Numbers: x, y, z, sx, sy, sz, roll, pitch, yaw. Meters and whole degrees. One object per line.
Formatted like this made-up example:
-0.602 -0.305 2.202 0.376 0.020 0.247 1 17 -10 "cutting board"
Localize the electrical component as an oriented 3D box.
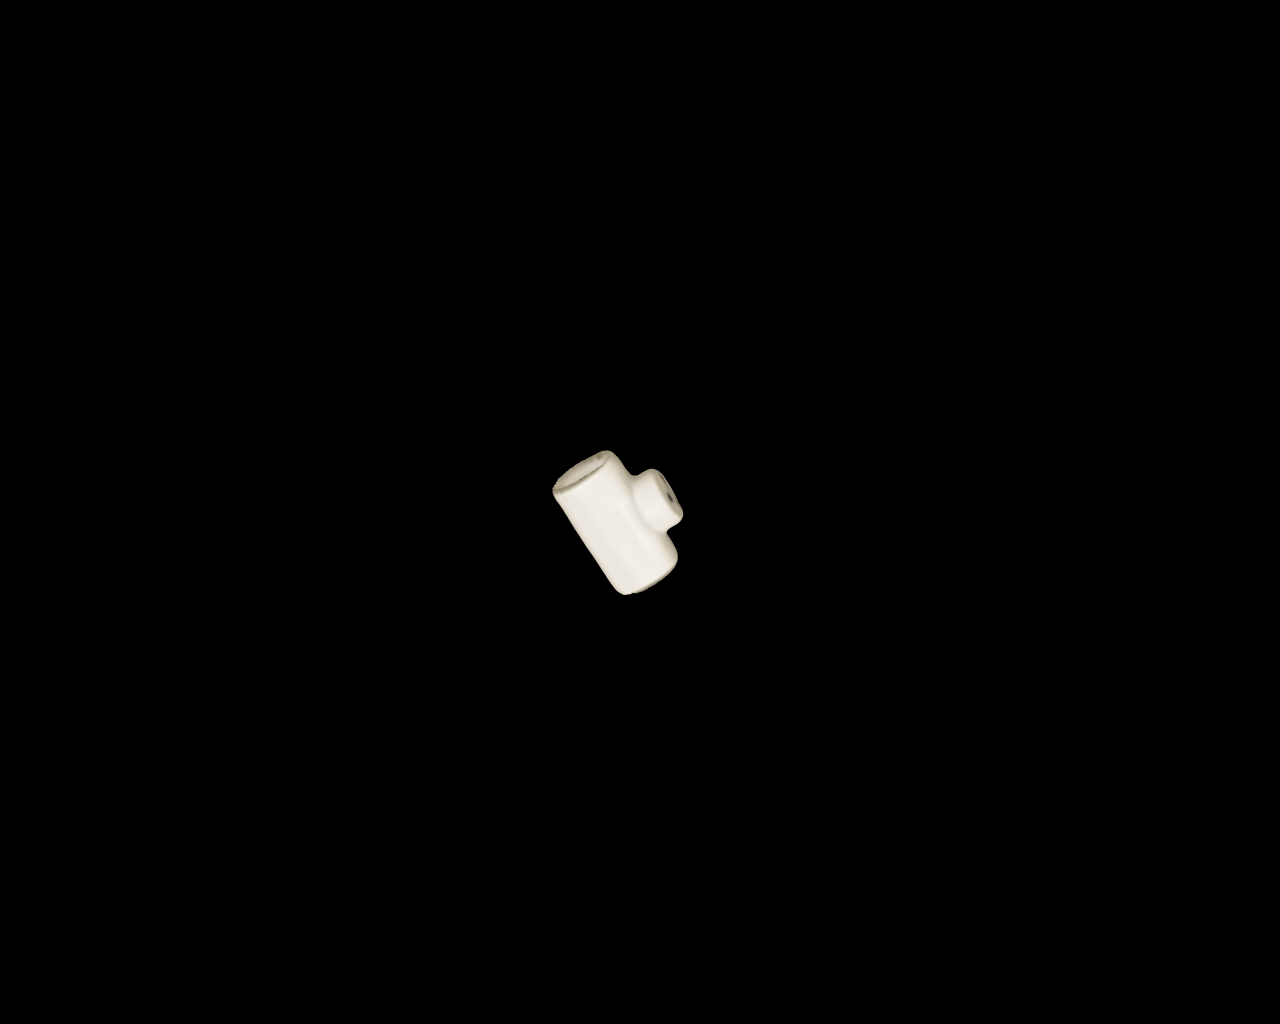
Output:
0.001 -0.003 0.650 0.079 0.077 0.043 -30 16 9 "electrical component"
